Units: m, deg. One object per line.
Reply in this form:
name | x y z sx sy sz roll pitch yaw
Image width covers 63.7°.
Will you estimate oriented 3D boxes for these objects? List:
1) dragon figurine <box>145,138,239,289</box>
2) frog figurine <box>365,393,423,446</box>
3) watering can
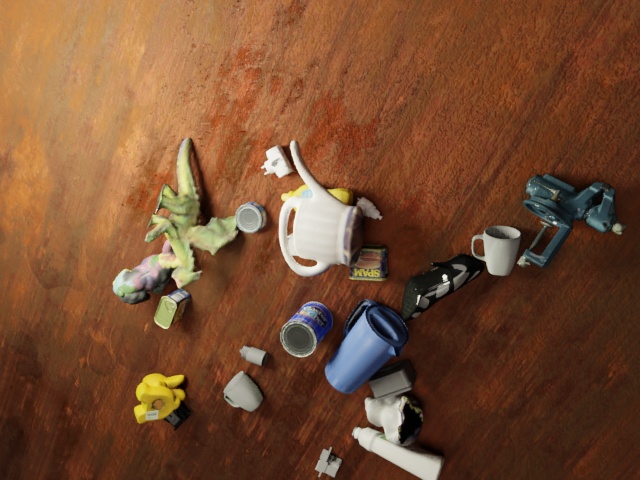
dragon figurine | -0.346 -0.066 1.458 0.242 0.414 0.122 22 -10 -16
frog figurine | 0.198 0.482 1.404 0.123 0.138 0.158 -2 -9 -33
watering can | 0.004 -0.064 1.281 0.225 0.343 0.105 9 17 17
